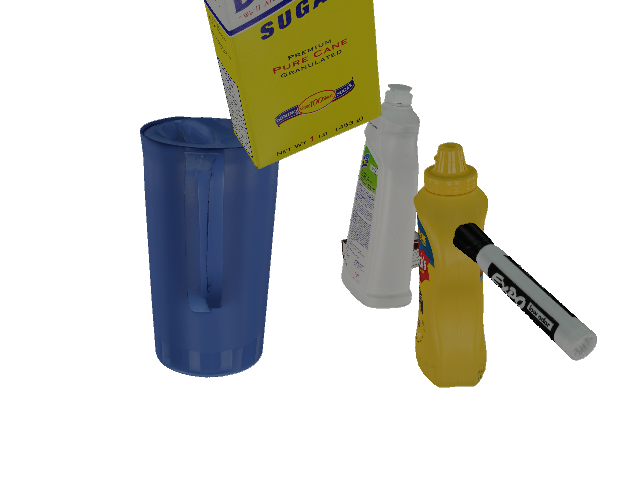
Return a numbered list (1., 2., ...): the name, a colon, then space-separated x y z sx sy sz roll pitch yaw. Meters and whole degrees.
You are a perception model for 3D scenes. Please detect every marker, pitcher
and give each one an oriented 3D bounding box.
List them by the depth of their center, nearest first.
1. marker: 0.115 0.026 0.621 0.020 0.020 0.121 0 32 -33
2. pitcher: -0.108 0.008 1.027 0.148 0.243 0.145 -16 26 -43

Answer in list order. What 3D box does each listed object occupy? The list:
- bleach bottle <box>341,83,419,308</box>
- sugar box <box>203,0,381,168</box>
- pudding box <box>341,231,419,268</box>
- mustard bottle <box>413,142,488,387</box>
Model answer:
1. bleach bottle: 0.078 -0.054 1.242 0.068 0.251 0.103 -2 22 -23
2. sugar box: -0.016 -0.128 0.625 0.093 0.048 0.176 -25 -34 -11
3. pudding box: 0.102 0.016 1.617 0.113 0.039 0.090 -20 30 -26
4. mustard bottle: 0.104 0.015 0.851 0.058 0.192 0.096 -2 25 2
